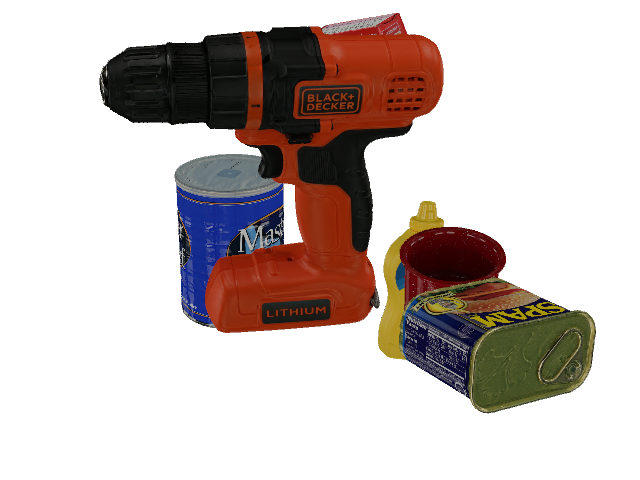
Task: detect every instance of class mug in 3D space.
[{"bbox_3d":[0.122,0.052,0.946,0.093,0.081,0.117,-16,35,-22],"label":"mug"}]

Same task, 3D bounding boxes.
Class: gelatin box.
[{"bbox_3d":[0.034,-0.130,0.812,0.030,0.073,0.089,-37,25,-32],"label":"gelatin box"}]

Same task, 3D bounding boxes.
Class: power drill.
[{"bbox_3d":[-0.029,-0.032,0.612,0.184,0.188,0.057,-3,40,-9],"label":"power drill"}]

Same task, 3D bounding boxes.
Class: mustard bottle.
[{"bbox_3d":[0.124,0.047,1.298,0.096,0.192,0.058,0,14,-12],"label":"mustard bottle"}]

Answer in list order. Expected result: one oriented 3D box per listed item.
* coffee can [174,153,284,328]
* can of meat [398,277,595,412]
[{"bbox_3d":[-0.085,-0.001,1.022,0.103,0.140,0.103,0,24,0],"label":"coffee can"},{"bbox_3d":[0.115,0.065,0.707,0.101,0.057,0.084,-8,20,-30],"label":"can of meat"}]
